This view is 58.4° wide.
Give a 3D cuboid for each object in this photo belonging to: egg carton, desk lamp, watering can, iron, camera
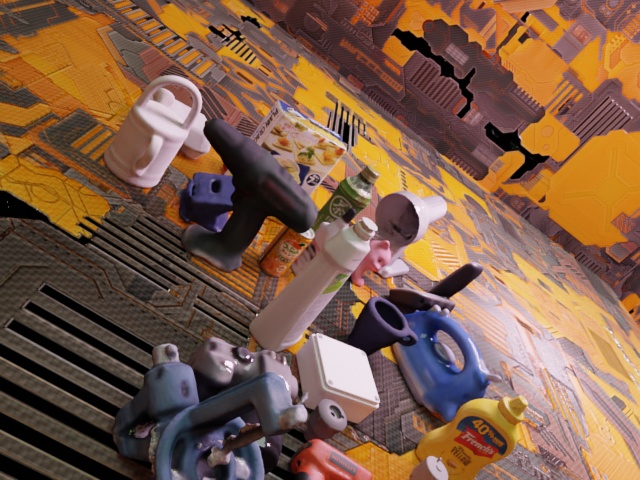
[{"bbox_3d":[-0.287,-0.228,1.143,0.151,0.069,0.107,25,29,-32],"label":"egg carton"},{"bbox_3d":[0.188,-0.020,1.315,0.117,0.213,0.204,50,26,20],"label":"desk lamp"},{"bbox_3d":[-0.274,-0.195,0.958,0.101,0.194,0.172,11,37,-48],"label":"watering can"},{"bbox_3d":[0.228,0.209,1.078,0.119,0.141,0.257,18,33,-41],"label":"iron"},{"bbox_3d":[-0.089,0.197,0.683,0.143,0.100,0.136,30,27,-24],"label":"camera"}]

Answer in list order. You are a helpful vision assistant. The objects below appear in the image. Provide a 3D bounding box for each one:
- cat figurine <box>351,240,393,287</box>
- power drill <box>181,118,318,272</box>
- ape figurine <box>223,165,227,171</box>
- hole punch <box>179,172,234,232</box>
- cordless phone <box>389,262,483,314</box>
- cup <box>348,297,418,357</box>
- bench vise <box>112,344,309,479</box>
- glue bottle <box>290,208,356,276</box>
[{"bbox_3d":[0.094,0.031,1.208,0.128,0.117,0.067,27,27,-28],"label":"cat figurine"},{"bbox_3d":[-0.130,-0.057,0.919,0.230,0.208,0.075,31,26,-21],"label":"power drill"},{"bbox_3d":[-0.157,-0.168,1.206,0.078,0.092,0.076,26,28,-31],"label":"ape figurine"},{"bbox_3d":[-0.187,-0.076,1.010,0.101,0.091,0.108,28,27,-26],"label":"hole punch"},{"bbox_3d":[0.255,0.101,1.245,0.148,0.185,0.094,15,35,-45],"label":"cordless phone"},{"bbox_3d":[0.106,0.170,1.022,0.118,0.095,0.091,36,25,-12],"label":"cup"},{"bbox_3d":[-0.114,0.175,0.540,0.207,0.219,0.122,48,25,16],"label":"bench vise"},{"bbox_3d":[0.010,0.004,1.064,0.037,0.173,0.078,11,38,-48],"label":"glue bottle"}]
